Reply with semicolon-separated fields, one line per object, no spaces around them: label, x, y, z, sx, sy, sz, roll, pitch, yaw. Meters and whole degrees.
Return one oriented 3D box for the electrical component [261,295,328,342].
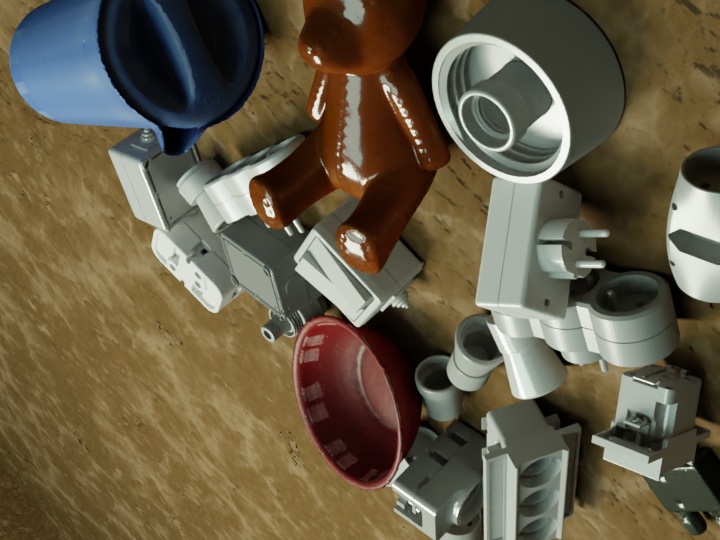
electrical component;-0.064;0.042;0.995;0.043;0.062;0.043;34;147;26

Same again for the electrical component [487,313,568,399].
electrical component;0.120;0.056;0.788;0.044;0.044;0.065;-4;116;55

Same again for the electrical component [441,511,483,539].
electrical component;0.098;0.262;1.048;0.043;0.043;0.081;28;144;33

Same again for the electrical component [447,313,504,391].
electrical component;0.090;0.068;0.841;0.044;0.044;0.065;41;154;15

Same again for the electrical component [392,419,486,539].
electrical component;0.079;0.185;0.938;0.056;0.089;0.050;31;145;30

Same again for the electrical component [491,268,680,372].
electrical component;0.148;0.037;0.716;0.138;0.052;0.073;14;134;46

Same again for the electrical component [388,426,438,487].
electrical component;0.033;0.164;1.023;0.079;0.044;0.077;49;150;2

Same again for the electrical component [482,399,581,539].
electrical component;0.132;0.164;0.864;0.063;0.079;0.121;-117;14;-44

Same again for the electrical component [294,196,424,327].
electrical component;0.000;0.000;0.863;0.096;0.061;0.061;47;150;4

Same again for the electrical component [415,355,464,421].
electrical component;0.069;0.101;0.909;0.040;0.040;0.046;28;150;32

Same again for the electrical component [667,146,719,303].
electrical component;0.210;-0.018;0.579;0.079;0.043;0.077;25;142;35

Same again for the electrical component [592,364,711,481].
electrical component;0.193;0.097;0.704;0.042;0.081;0.063;16;107;42

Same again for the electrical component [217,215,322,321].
electrical component;-0.079;-0.012;0.962;0.096;0.061;0.061;33;147;40

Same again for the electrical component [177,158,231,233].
electrical component;-0.134;-0.069;0.980;0.055;0.045;0.045;49;150;2

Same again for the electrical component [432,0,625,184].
electrical component;0.091;-0.101;0.627;0.108;0.060;0.108;33;147;26

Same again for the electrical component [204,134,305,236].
electrical component;-0.072;-0.061;0.898;0.138;0.052;0.073;-11;115;57

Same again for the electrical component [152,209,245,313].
electrical component;-0.148;-0.015;1.046;0.095;0.059;0.053;44;150;9

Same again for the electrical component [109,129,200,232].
electrical component;-0.190;-0.095;1.008;0.061;0.062;0.096;22;140;39

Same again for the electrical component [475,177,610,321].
electrical component;0.119;-0.013;0.660;0.076;0.083;0.047;1;169;46
